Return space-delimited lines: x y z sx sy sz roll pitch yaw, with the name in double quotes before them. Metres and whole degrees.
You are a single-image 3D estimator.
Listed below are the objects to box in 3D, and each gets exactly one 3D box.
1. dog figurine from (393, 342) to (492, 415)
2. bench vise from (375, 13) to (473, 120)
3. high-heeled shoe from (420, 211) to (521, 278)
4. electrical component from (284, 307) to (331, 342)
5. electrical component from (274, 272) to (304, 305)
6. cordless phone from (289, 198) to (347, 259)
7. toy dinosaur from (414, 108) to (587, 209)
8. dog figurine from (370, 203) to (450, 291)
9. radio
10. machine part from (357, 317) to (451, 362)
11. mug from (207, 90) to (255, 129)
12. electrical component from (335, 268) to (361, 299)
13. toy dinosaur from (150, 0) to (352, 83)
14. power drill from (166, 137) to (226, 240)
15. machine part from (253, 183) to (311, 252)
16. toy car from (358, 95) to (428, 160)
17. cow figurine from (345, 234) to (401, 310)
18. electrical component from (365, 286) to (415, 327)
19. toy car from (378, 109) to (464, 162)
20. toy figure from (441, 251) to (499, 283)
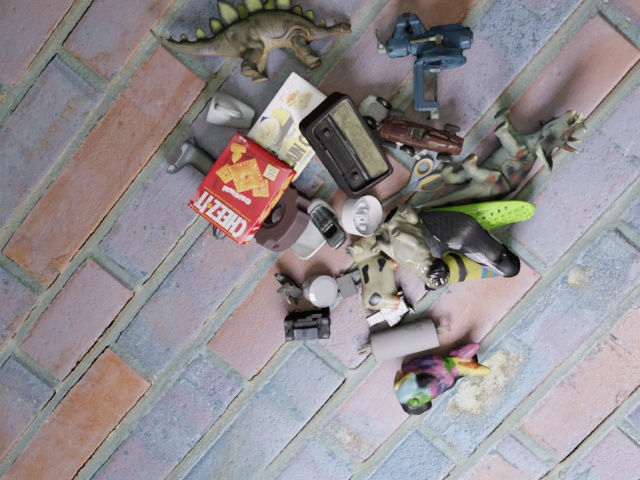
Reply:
"dog figurine" 0.305 0.333 1.327 0.219 0.191 0.108 -27 90 22
"bench vise" 0.242 -0.402 1.249 0.224 0.129 0.240 -1 94 6
"high-heeled shoe" 0.354 0.008 1.263 0.249 0.145 0.086 33 87 26
"electrical component" -0.031 0.213 1.344 0.115 0.134 0.058 -6 97 6
"electrical component" -0.079 0.124 1.356 0.078 0.102 0.045 43 91 19
"cordless phone" -0.003 -0.004 1.280 0.146 0.184 0.088 -46 122 8
"toy dinosaur" 0.428 -0.166 1.276 0.192 0.131 0.405 42 108 -12
"dog figurine" 0.234 0.014 1.291 0.190 0.121 0.172 36 55 -15
"radio" 0.060 -0.217 1.260 0.131 0.073 0.229 -37 117 0
"machine part" 0.213 0.253 1.364 0.243 0.079 0.079 -16 97 6
"mug" -0.211 -0.309 1.296 0.107 0.110 0.080 16 94 -13
"electrical component" 0.068 0.114 1.380 0.094 0.021 0.063 -25 96 7
"toy dinosaur" -0.156 -0.478 1.270 0.472 0.105 0.198 -12 90 -4
"power drill" -0.273 -0.141 1.333 0.207 0.086 0.232 33 97 2
"machine part" -0.107 -0.062 1.304 0.179 0.056 0.179 -10 70 30
"toy car" 0.182 -0.273 1.301 0.202 0.056 0.073 35 96 -4
"cow figurine" 0.130 0.074 1.325 0.127 0.085 0.195 -2 73 -1
"electrical component" 0.175 0.180 1.370 0.119 0.048 0.074 -33 95 7
"toy car" 0.236 -0.241 1.251 0.202 0.053 0.089 15 95 -1
"toy figure" 0.381 0.059 1.321 0.180 0.089 0.082 -5 92 7
